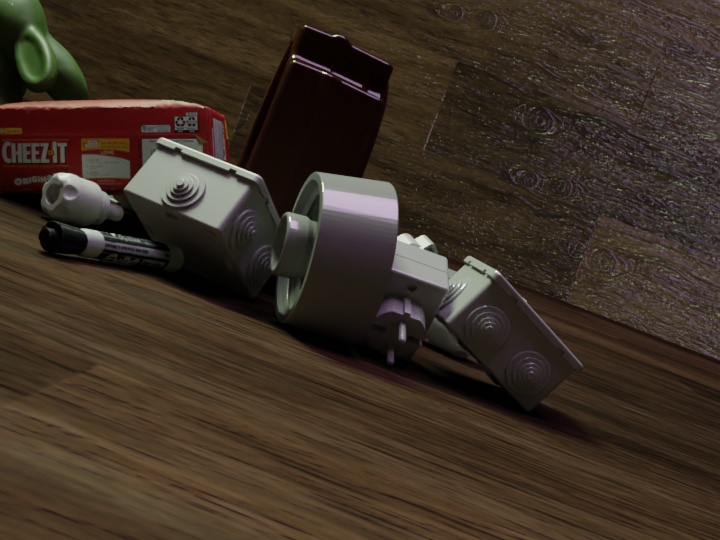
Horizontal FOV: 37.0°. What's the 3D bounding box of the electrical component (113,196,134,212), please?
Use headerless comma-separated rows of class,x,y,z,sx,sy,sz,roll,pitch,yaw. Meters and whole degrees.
electrical component,-0.217,-0.074,1.021,0.061,0.035,0.035,20,4,21

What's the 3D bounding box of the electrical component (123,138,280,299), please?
electrical component,-0.103,-0.033,0.728,0.100,0.048,0.099,23,-26,25

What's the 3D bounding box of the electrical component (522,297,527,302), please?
electrical component,0.112,0.041,0.970,0.059,0.053,0.095,20,7,-8

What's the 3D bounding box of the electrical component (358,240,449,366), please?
electrical component,0.024,0.030,0.697,0.047,0.065,0.076,19,33,-11

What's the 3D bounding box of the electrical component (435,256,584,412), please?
electrical component,0.093,0.043,0.725,0.099,0.048,0.099,47,0,-10

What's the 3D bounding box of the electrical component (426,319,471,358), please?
electrical component,0.067,0.041,0.856,0.062,0.043,0.043,22,4,38

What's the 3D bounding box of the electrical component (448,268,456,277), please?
electrical component,0.075,0.021,1.089,0.080,0.051,0.080,20,4,-2

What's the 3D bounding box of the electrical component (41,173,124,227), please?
electrical component,-0.198,-0.047,0.777,0.035,0.035,0.061,24,3,37

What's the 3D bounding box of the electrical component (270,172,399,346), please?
electrical component,-0.023,-0.011,0.684,0.060,0.108,0.108,13,6,-16

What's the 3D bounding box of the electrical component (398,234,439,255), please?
electrical component,0.046,0.007,1.013,0.057,0.078,0.058,50,-15,47
